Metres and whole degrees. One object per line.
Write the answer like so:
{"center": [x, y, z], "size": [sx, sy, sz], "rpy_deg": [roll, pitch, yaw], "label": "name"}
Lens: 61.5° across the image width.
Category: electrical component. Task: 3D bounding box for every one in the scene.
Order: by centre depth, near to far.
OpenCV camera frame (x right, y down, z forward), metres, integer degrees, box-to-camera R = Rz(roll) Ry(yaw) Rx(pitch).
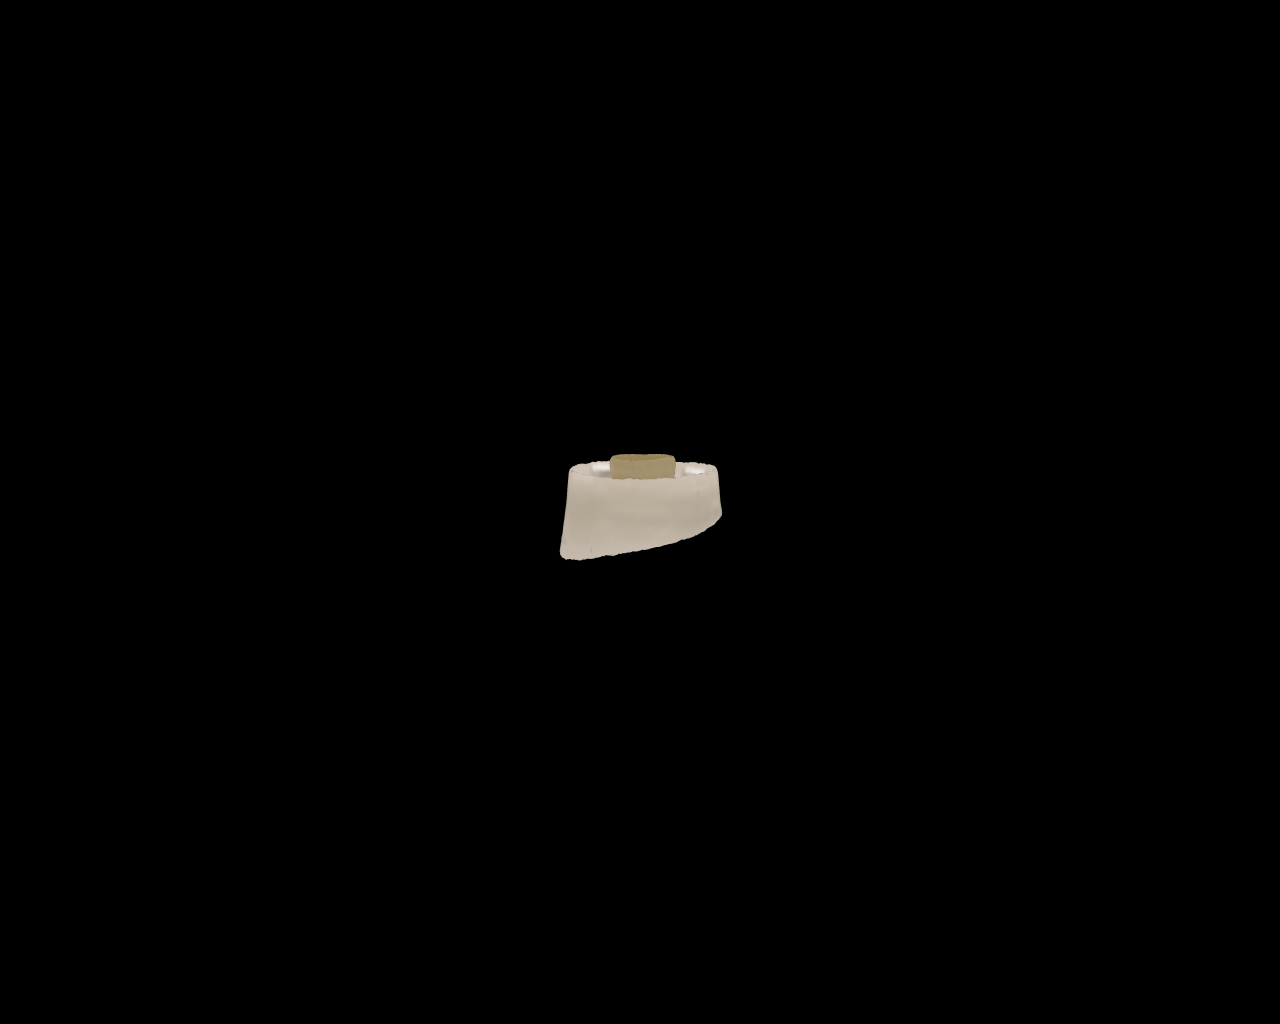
{"center": [0.001, -0.003, 0.650], "size": [0.099, 0.064, 0.099], "rpy_deg": [0, 10, 0], "label": "electrical component"}
